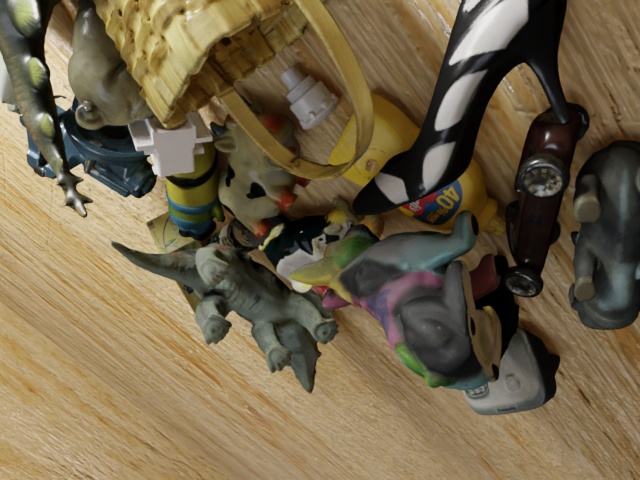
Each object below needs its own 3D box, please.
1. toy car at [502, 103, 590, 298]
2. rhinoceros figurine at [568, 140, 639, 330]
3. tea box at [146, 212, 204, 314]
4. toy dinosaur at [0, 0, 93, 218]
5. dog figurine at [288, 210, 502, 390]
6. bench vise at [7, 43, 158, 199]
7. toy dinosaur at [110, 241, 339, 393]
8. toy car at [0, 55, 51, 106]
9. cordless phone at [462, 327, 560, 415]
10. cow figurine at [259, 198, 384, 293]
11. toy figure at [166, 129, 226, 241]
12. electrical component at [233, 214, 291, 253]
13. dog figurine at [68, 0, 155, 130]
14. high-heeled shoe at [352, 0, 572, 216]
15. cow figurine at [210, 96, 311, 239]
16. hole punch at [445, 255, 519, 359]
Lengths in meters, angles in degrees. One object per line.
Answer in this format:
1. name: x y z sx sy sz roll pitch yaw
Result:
1. toy car: 0.198 -0.029 0.491 0.053 0.089 0.201 15 144 22
2. rhinoceros figurine: 0.255 0.008 0.475 0.073 0.112 0.190 -6 122 17
3. tea box: -0.221 0.039 0.910 0.098 0.068 0.169 52 162 39
4. toy dinosaur: -0.248 -0.253 0.424 0.199 0.105 0.470 9 111 52
5. dog figurine: 0.068 0.061 0.553 0.219 0.191 0.108 -12 142 36
6. bench vise: -0.299 -0.171 0.705 0.224 0.129 0.240 39 127 8
7. toy dinosaur: -0.111 0.078 0.777 0.404 0.131 0.192 41 178 -25
8. toy car: -0.332 -0.251 0.599 0.074 0.056 0.201 34 114 35
9. cordless phone: 0.207 0.142 0.713 0.184 0.089 0.146 42 146 -5
10. cow figurine: 0.000 -0.004 0.695 0.098 0.068 0.167 41 130 -19
11. toy figure: -0.170 -0.073 0.729 0.082 0.089 0.180 -5 134 -16
12. electrical component: -0.075 -0.012 0.771 0.094 0.021 0.063 39 111 -12
13. dog figurine: -0.206 -0.222 0.513 0.121 0.172 0.190 8 148 16
14. high-heeled shoe: 0.089 -0.117 0.446 0.249 0.086 0.145 -26 89 42
15. cow figurine: -0.076 -0.090 0.650 0.127 0.085 0.195 35 151 -6
16. hole punch: 0.170 0.088 0.632 0.092 0.142 0.115 -2 120 39
